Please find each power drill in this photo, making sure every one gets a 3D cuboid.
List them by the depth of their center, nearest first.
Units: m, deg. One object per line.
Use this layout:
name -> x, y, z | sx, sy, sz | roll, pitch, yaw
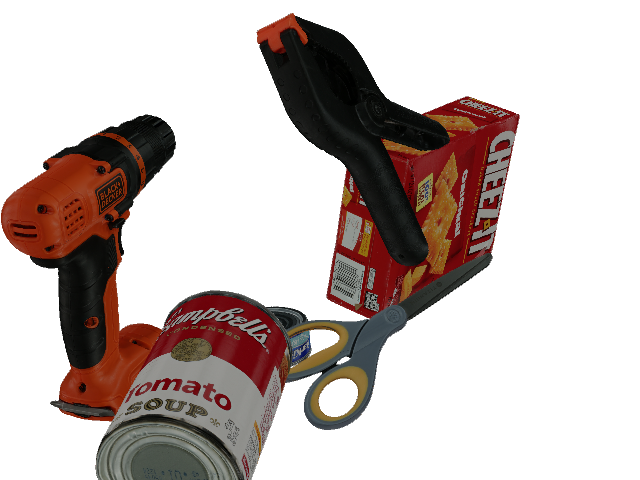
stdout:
power drill -> -0.147, 0.017, 0.756 | 0.057, 0.188, 0.184 | 4, 26, 22

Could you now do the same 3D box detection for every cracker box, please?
cracker box -> 0.103, -0.035, 1.027 | 0.072, 0.164, 0.213 | 25, 30, 30

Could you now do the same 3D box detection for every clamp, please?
clamp -> 0.023, -0.064, 0.658 | 0.039, 0.120, 0.171 | -28, -47, 33

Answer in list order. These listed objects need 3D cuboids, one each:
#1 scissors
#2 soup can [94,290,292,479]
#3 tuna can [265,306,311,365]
scissors -> 0.056, 0.079, 0.812 | 0.201, 0.096, 0.016 | -17, -27, -8
soup can -> -0.056, 0.078, 0.496 | 0.068, 0.068, 0.102 | 0, 29, 12
tuna can -> -0.053, 0.095, 1.051 | 0.086, 0.034, 0.086 | -4, 18, 1
